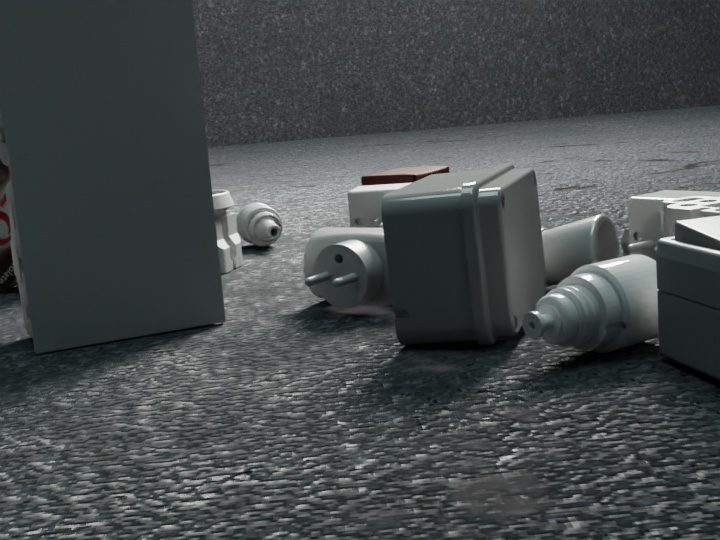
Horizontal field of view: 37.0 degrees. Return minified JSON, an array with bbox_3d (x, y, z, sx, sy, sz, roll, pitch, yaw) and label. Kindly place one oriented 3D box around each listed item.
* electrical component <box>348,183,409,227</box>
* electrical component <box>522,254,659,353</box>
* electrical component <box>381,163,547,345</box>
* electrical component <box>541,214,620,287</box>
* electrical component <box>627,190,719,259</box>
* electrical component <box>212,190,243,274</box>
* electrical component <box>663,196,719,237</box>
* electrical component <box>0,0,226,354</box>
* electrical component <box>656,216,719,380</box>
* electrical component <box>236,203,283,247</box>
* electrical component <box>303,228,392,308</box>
[{"bbox_3d":[0.032,-0.039,0.814,0.083,0.047,0.076,-3,10,12],"label":"electrical component"},{"bbox_3d":[0.105,0.017,0.481,0.078,0.040,0.040,-11,12,-33],"label":"electrical component"},{"bbox_3d":[0.057,-0.010,0.553,0.057,0.078,0.113,-4,10,19],"label":"electrical component"},{"bbox_3d":[0.112,-0.008,0.623,0.065,0.044,0.044,-4,9,33],"label":"electrical component"},{"bbox_3d":[0.187,-0.017,0.620,0.076,0.047,0.083,-12,12,-35],"label":"electrical component"},{"bbox_3d":[-0.120,-0.028,0.797,0.058,0.057,0.078,-2,10,16],"label":"electrical component"},{"bbox_3d":[0.183,-0.004,0.520,0.058,0.057,0.078,-10,11,-27],"label":"electrical component"},{"bbox_3d":[-0.144,-0.058,0.601,0.105,0.186,0.060,-9,11,-23],"label":"electrical component"},{"bbox_3d":[0.167,0.012,0.424,0.062,0.061,0.096,-7,10,-13],"label":"electrical component"},{"bbox_3d":[-0.080,-0.036,0.889,0.035,0.035,0.061,-8,13,-21],"label":"electrical component"},{"bbox_3d":[0.000,0.000,0.618,0.077,0.043,0.079,2,12,34],"label":"electrical component"}]
